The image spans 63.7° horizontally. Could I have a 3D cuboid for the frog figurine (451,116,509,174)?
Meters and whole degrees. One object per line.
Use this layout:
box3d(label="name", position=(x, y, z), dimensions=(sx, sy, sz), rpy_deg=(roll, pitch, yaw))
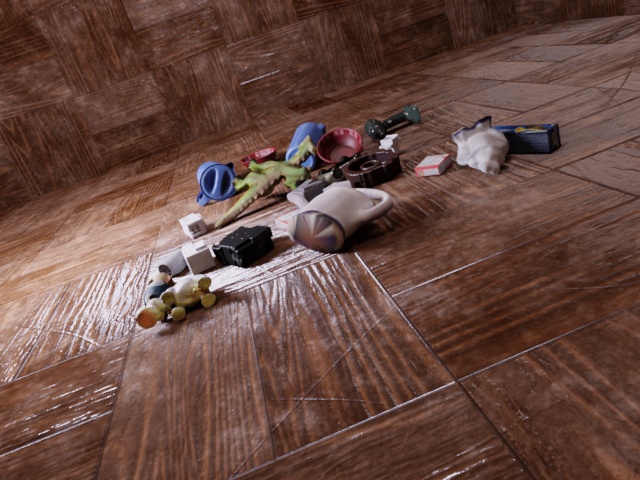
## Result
box3d(label="frog figurine", position=(0.422, -0.220, 1.316), dimensions=(0.138, 0.120, 0.163), rpy_deg=(-14, 56, -10))

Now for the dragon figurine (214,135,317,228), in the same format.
box3d(label="dragon figurine", position=(-0.138, -0.179, 1.586), dimensions=(0.242, 0.120, 0.419), rpy_deg=(-4, 43, 42))

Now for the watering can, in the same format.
box3d(label="watering can", position=(0.004, -0.062, 1.229), dimensions=(0.347, 0.102, 0.228), rpy_deg=(2, 31, 39))
